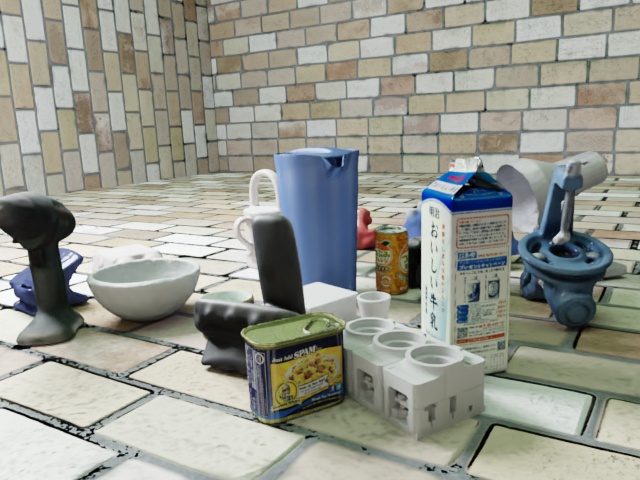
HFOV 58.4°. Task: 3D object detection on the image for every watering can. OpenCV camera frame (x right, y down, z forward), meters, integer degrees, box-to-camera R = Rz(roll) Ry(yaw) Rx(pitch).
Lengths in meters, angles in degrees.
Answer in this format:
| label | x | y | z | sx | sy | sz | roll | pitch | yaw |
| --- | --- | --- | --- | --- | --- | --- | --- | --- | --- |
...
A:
| label | x | y | z | sx | sy | sz | roll | pitch | yaw |
| --- | --- | --- | --- | --- | --- | --- | --- | --- | --- |
| watering can | -0.100 | -0.047 | 1.159 | 0.100 | 0.194 | 0.173 | 3 | 13 | 24 |

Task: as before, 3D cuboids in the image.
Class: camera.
| label | x | y | z | sx | sy | sz | roll | pitch | yaw |
| --- | --- | --- | --- | --- | --- | --- | --- | --- | --- |
| camera | 0.193 | 0.036 | 0.928 | 0.142 | 0.101 | 0.137 | 5 | 14 | 33 |

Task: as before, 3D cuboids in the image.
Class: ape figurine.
| label | x | y | z | sx | sy | sz | roll | pitch | yaw |
| --- | --- | --- | --- | --- | --- | --- | --- | --- | --- |
| ape figurine | 0.096 | -0.027 | 1.278 | 0.076 | 0.092 | 0.077 | -5 | 12 | -14 |

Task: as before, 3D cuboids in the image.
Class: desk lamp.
| label | x | y | z | sx | sy | sz | roll | pitch | yaw |
| --- | --- | --- | --- | --- | --- | --- | --- | --- | --- |
| desk lamp | 0.406 | -0.041 | 0.974 | 0.203 | 0.213 | 0.117 | -5 | 12 | -13 |

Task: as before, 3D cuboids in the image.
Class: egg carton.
| label | x | y | z | sx | sy | sz | roll | pitch | yaw |
| --- | --- | --- | --- | --- | --- | --- | --- | --- | --- |
| egg carton | -0.347 | 0.052 | 1.039 | 0.107 | 0.069 | 0.149 | -12 | 15 | -39 |

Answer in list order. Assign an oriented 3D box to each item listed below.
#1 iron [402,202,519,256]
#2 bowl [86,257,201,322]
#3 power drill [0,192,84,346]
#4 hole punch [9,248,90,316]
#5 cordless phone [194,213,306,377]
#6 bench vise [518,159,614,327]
| label | x | y | z | sx | sy | sz | roll | pitch | yaw |
| --- | --- | --- | --- | --- | --- | --- | --- | --- | --- |
| iron | 0.246 | -0.019 | 1.084 | 0.258 | 0.141 | 0.118 | -3 | 12 | -1 |
| bowl | -0.263 | 0.080 | 0.871 | 0.167 | 0.075 | 0.167 | -2 | 12 | 1 |
| power drill | -0.387 | 0.033 | 0.795 | 0.076 | 0.208 | 0.229 | -5 | 12 | -10 |
| hole punch | -0.445 | 0.066 | 0.937 | 0.108 | 0.091 | 0.101 | 7 | 15 | 38 |
| cordless phone | -0.078 | 0.057 | 0.667 | 0.147 | 0.185 | 0.094 | 3 | 13 | 25 |
| bench vise | 0.326 | -0.008 | 0.815 | 0.121 | 0.220 | 0.207 | -5 | 12 | -12 |
